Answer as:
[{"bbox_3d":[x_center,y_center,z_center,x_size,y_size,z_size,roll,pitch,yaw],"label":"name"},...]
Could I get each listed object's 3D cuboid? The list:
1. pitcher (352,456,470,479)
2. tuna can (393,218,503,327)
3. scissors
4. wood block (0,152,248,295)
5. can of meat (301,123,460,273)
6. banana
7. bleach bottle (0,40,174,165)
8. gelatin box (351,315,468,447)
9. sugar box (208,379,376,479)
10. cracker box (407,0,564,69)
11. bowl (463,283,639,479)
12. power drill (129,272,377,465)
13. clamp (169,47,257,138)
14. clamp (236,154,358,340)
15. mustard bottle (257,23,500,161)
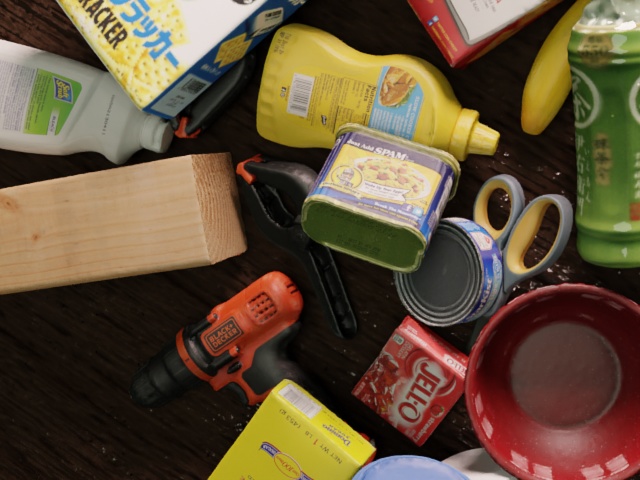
[{"bbox_3d":[0.051,0.283,0.828,0.149,0.144,0.243,16,121,13],"label":"pitcher"},{"bbox_3d":[0.102,0.025,0.845,0.086,0.033,0.086,3,95,42],"label":"tuna can"},{"bbox_3d":[0.130,0.033,0.859,0.096,0.016,0.202,55,128,32],"label":"scissors"},{"bbox_3d":[-0.178,-0.014,0.911,0.206,0.090,0.090,-9,94,17],"label":"wood block"},{"bbox_3d":[0.045,-0.031,0.805,0.102,0.083,0.057,19,141,10],"label":"can of meat"},{"bbox_3d":[0.221,-0.160,0.801,0.198,0.037,0.069,-35,84,17],"label":"banana"},{"bbox_3d":[-0.249,-0.115,0.935,0.251,0.068,0.102,17,101,12],"label":"bleach bottle"},{"bbox_3d":[0.077,0.115,0.867,0.073,0.030,0.089,37,128,8],"label":"gelatin box"},{"bbox_3d":[-0.043,0.208,0.863,0.093,0.048,0.176,38,109,11],"label":"sugar box"},{"bbox_3d":[0.146,-0.254,0.795,0.214,0.072,0.164,-34,88,17],"label":"cracker box"},{"bbox_3d":[0.192,0.111,0.827,0.162,0.055,0.162,1,95,7],"label":"bowl"},{"bbox_3d":[-0.055,0.145,0.912,0.185,0.057,0.187,-36,87,21],"label":"power drill"},{"bbox_3d":[-0.100,-0.192,0.893,0.165,0.036,0.210,22,99,14],"label":"clamp"},{"bbox_3d":[-0.006,0.001,0.882,0.172,0.039,0.120,40,124,21],"label":"clamp"},{"bbox_3d":[0.048,-0.103,0.848,0.192,0.058,0.096,18,111,14],"label":"mustard bottle"}]
